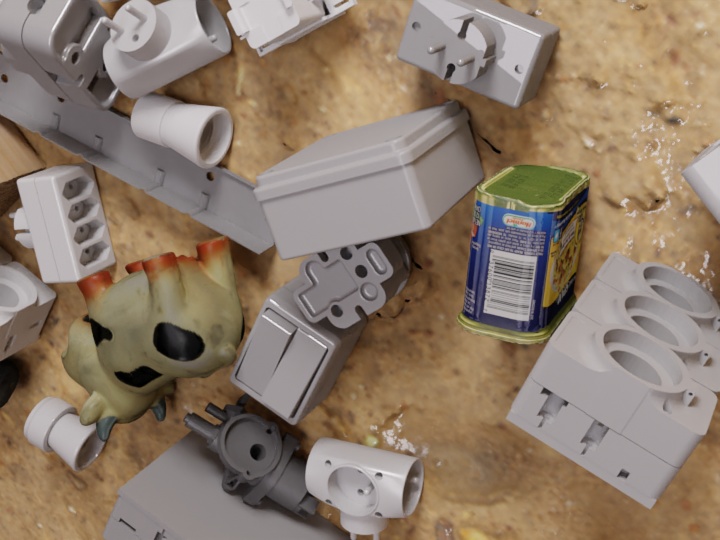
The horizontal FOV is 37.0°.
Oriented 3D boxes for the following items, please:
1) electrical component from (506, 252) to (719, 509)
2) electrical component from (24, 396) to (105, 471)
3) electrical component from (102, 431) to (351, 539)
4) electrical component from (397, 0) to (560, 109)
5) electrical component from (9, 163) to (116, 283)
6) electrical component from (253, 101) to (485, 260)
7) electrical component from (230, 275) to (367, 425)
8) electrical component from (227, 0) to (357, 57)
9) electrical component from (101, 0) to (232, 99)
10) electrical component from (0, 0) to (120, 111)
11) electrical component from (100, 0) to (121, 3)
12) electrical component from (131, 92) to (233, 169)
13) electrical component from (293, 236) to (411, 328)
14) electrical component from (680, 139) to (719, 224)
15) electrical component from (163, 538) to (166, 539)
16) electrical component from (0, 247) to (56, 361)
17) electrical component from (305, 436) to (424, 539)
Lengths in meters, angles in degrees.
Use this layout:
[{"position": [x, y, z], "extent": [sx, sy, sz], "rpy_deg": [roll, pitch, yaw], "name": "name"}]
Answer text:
[{"position": [0.157, 0.053, 0.614], "extent": [0.089, 0.150, 0.061], "rpy_deg": [32, 121, 13], "name": "electrical component"}, {"position": [-0.248, 0.137, 0.907], "extent": [0.055, 0.045, 0.045], "rpy_deg": [27, 118, 16], "name": "electrical component"}, {"position": [-0.090, 0.216, 0.823], "extent": [0.186, 0.105, 0.060], "rpy_deg": [34, 120, 12], "name": "electrical component"}, {"position": [0.063, -0.131, 0.635], "extent": [0.083, 0.076, 0.047], "rpy_deg": [26, 118, 16], "name": "electrical component"}, {"position": [-0.242, -0.036, 0.838], "extent": [0.076, 0.047, 0.083], "rpy_deg": [-2, 107, 27], "name": "electrical component"}, {"position": [0.008, -0.056, 0.671], "extent": [0.109, 0.109, 0.056], "rpy_deg": [-11, 106, 29], "name": "electrical component"}, {"position": [-0.049, 0.063, 0.771], "extent": [0.062, 0.061, 0.096], "rpy_deg": [34, 120, 12], "name": "electrical component"}, {"position": [-0.066, -0.205, 0.678], "extent": [0.079, 0.063, 0.121], "rpy_deg": [-22, 98, 31], "name": "electrical component"}, {"position": [-0.139, -0.155, 0.718], "extent": [0.077, 0.079, 0.043], "rpy_deg": [-21, 69, 20], "name": "electrical component"}, {"position": [-0.208, -0.158, 0.747], "extent": [0.059, 0.095, 0.053], "rpy_deg": [19, 75, 19], "name": "electrical component"}, {"position": [-0.158, -0.231, 0.723], "extent": [0.066, 0.047, 0.076], "rpy_deg": [-26, 96, 31], "name": "electrical component"}, {"position": [-0.129, -0.102, 0.762], "extent": [0.065, 0.044, 0.044], "rpy_deg": [21, 117, 23], "name": "electrical component"}, {"position": [0.000, 0.000, 0.726], "extent": [0.078, 0.057, 0.058], "rpy_deg": [-32, 92, 32], "name": "electrical component"}, {"position": [0.238, -0.066, 0.572], "extent": [0.113, 0.078, 0.057], "rpy_deg": [-39, 86, 32], "name": "electrical component"}, {"position": [-0.150, 0.212, 0.889], "extent": [0.078, 0.040, 0.040], "rpy_deg": [48, 122, 3], "name": "electrical component"}, {"position": [-0.336, 0.006, 0.875], "extent": [0.150, 0.089, 0.061], "rpy_deg": [38, 121, 9], "name": "electrical component"}, {"position": [0.003, 0.168, 0.795], "extent": [0.077, 0.044, 0.079], "rpy_deg": [9, 112, 23], "name": "electrical component"}]
